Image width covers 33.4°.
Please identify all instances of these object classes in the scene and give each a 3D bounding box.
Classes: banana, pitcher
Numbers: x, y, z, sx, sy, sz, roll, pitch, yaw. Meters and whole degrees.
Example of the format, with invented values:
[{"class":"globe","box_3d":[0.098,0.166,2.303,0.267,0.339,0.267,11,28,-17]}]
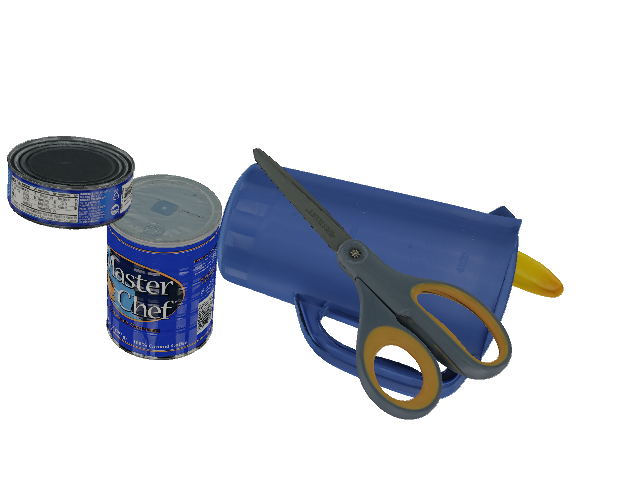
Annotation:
[{"class":"banana","box_3d":[0.149,0.023,1.093,0.198,0.037,0.069,7,43,12]},{"class":"pitcher","box_3d":[0.037,0.024,0.898,0.243,0.145,0.149,16,18,11]}]

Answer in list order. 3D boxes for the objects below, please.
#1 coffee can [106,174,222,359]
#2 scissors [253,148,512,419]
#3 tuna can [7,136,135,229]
[{"class":"coffee can","box_3d":[-0.146,0.025,0.986,0.102,0.140,0.103,5,37,-4]},{"class":"scissors","box_3d":[0.015,0.028,0.619,0.202,0.096,0.016,33,-27,15]},{"class":"tuna can","box_3d":[-0.172,-0.041,0.738,0.086,0.034,0.086,7,26,-4]}]
